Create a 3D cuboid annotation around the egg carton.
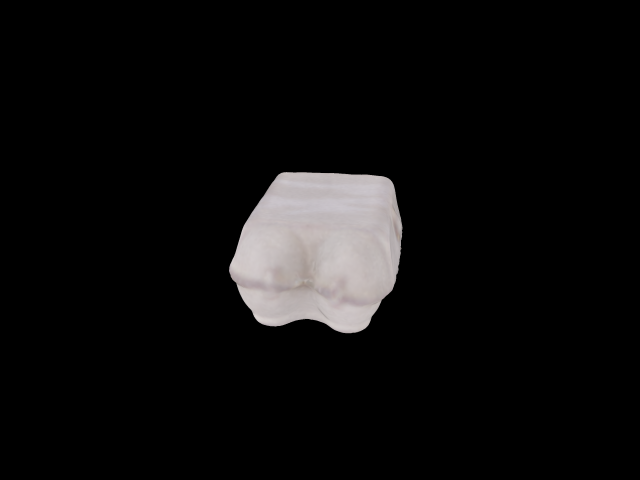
[{"bbox_3d":[0.004,0.001,0.400,0.107,0.069,0.150,3,26,7],"label":"egg carton"}]
